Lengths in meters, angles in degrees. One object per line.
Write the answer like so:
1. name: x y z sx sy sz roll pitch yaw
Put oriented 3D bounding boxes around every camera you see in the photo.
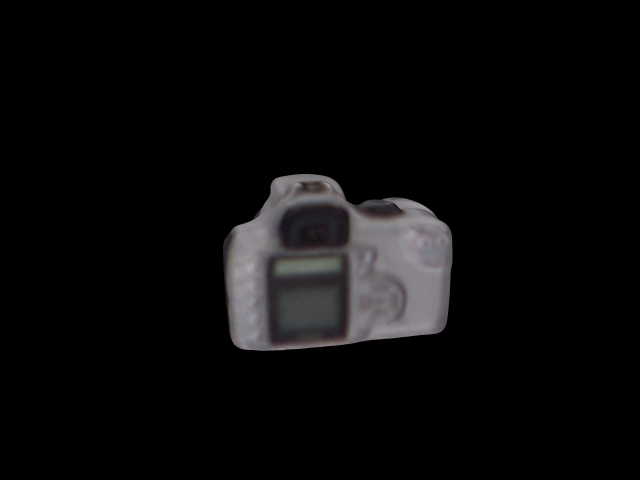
1. camera: 0.004 0.001 0.400 0.143 0.101 0.136 -3 16 -11
